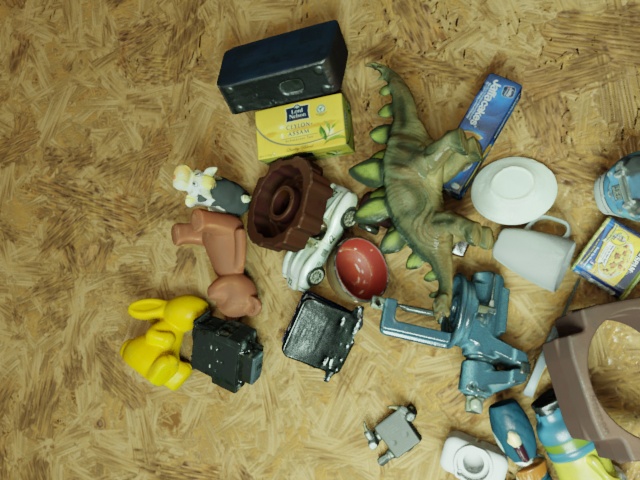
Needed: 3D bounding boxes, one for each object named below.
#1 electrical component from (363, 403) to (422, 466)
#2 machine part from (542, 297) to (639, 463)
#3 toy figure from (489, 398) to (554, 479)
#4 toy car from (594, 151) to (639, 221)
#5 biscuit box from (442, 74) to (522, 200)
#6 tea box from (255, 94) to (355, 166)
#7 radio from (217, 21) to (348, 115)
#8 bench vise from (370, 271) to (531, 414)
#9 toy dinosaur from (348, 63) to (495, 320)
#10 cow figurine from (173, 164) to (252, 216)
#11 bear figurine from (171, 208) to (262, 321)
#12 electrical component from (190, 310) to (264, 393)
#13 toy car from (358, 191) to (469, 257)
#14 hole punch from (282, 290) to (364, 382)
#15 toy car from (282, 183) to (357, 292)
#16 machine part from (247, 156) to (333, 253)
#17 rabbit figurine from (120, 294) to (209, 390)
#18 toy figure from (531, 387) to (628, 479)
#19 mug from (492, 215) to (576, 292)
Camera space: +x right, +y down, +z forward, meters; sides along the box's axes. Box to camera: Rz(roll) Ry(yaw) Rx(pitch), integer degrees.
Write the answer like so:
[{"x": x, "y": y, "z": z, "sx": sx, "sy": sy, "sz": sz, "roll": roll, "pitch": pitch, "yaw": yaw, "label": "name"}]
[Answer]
[{"x": 0.119, "y": 0.312, "z": 0.876, "sx": 0.102, "sy": 0.045, "sz": 0.078, "roll": -34, "pitch": 72, "yaw": 12, "label": "electrical component"}, {"x": 0.424, "y": 0.184, "z": 0.730, "sx": 0.201, "sy": 0.087, "sz": 0.201, "roll": -9, "pitch": 74, "yaw": -8, "label": "machine part"}, {"x": 0.298, "y": 0.310, "z": 0.782, "sx": 0.058, "sy": 0.064, "sz": 0.154, "roll": -36, "pitch": 72, "yaw": 50, "label": "toy figure"}, {"x": 0.457, "y": -0.071, "z": 0.777, "sx": 0.103, "sy": 0.162, "sz": 0.109, "roll": -21, "pitch": 82, "yaw": 60, "label": "toy car"}, {"x": 0.255, "y": -0.168, "z": 0.883, "sx": 0.059, "sy": 0.062, "sz": 0.202, "roll": 30, "pitch": 94, "yaw": 19, "label": "biscuit box"}, {"x": -0.028, "y": -0.196, "z": 0.980, "sx": 0.170, "sy": 0.068, "sz": 0.098, "roll": -9, "pitch": 81, "yaw": 18, "label": "tea box"}, {"x": -0.069, "y": -0.311, "z": 0.978, "sx": 0.230, "sy": 0.073, "sz": 0.131, "roll": -9, "pitch": 49, "yaw": 19, "label": "radio"}, {"x": 0.192, "y": 0.142, "z": 0.824, "sx": 0.241, "sy": 0.129, "sz": 0.223, "roll": 13, "pitch": 79, "yaw": 2, "label": "bench vise"}, {"x": 0.145, "y": -0.104, "z": 0.829, "sx": 0.199, "sy": 0.105, "sz": 0.471, "roll": -15, "pitch": 63, "yaw": 29, "label": "toy dinosaur"}, {"x": -0.188, "y": -0.086, "z": 0.967, "sx": 0.098, "sy": 0.167, "sz": 0.068, "roll": 7, "pitch": 80, "yaw": 21, "label": "cow figurine"}, {"x": -0.184, "y": 0.053, "z": 0.974, "sx": 0.120, "sy": 0.132, "sz": 0.196, "roll": -22, "pitch": 70, "yaw": 46, "label": "bear figurine"}, {"x": -0.164, "y": 0.202, "z": 0.958, "sx": 0.134, "sy": 0.058, "sz": 0.114, "roll": 18, "pitch": 118, "yaw": 21, "label": "electrical component"}, {"x": 0.157, "y": -0.028, "z": 0.903, "sx": 0.202, "sy": 0.053, "sz": 0.089, "roll": 24, "pitch": 96, "yaw": 24, "label": "toy car"}, {"x": -0.001, "y": 0.156, "z": 0.926, "sx": 0.116, "sy": 0.092, "sz": 0.142, "roll": 25, "pitch": 89, "yaw": -10, "label": "hole punch"}, {"x": -0.002, "y": -0.003, "z": 0.940, "sx": 0.074, "sy": 0.056, "sz": 0.201, "roll": 34, "pitch": 95, "yaw": 48, "label": "toy car"}, {"x": -0.056, "y": -0.060, "z": 0.943, "sx": 0.179, "sy": 0.056, "sz": 0.179, "roll": -22, "pitch": 57, "yaw": 40, "label": "machine part"}, {"x": -0.283, "y": 0.173, "z": 1.011, "sx": 0.163, "sy": 0.121, "sz": 0.173, "roll": 31, "pitch": 81, "yaw": 29, "label": "rabbit figurine"}, {"x": 0.369, "y": 0.309, "z": 0.775, "sx": 0.089, "sy": 0.082, "sz": 0.180, "roll": -38, "pitch": 80, "yaw": 30, "label": "toy figure"}, {"x": 0.329, "y": 0.011, "z": 0.827, "sx": 0.107, "sy": 0.080, "sz": 0.109, "roll": 21, "pitch": 93, "yaw": 28, "label": "mug"}]
